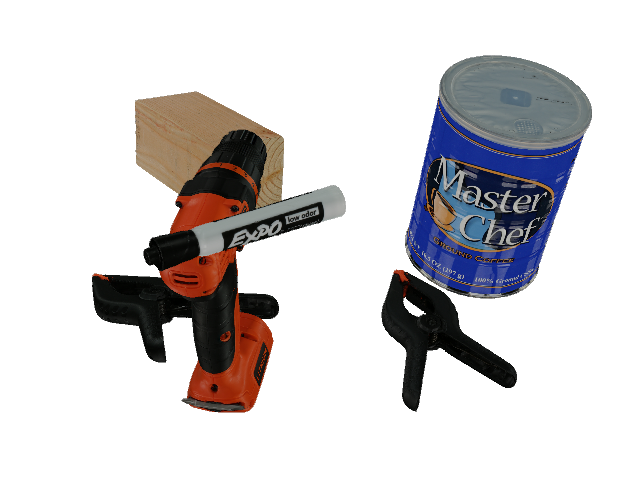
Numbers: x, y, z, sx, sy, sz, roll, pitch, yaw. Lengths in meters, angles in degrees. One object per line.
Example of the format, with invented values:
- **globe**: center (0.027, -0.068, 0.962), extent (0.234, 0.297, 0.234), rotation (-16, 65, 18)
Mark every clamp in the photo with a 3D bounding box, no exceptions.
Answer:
- **clamp**: center (0.121, 0.097, 1.078), extent (0.120, 0.171, 0.039), rotation (0, -45, -18)
- **clamp**: center (-0.171, 0.071, 1.091), extent (0.210, 0.036, 0.164), rotation (11, 20, 33)

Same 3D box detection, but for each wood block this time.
- **wood block**: center (-0.136, -0.105, 1.274), extent (0.090, 0.090, 0.206), rotation (-13, 28, -32)

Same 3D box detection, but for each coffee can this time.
- **coffee can**: center (0.122, -0.044, 0.754), extent (0.102, 0.140, 0.103), rotation (5, 41, -5)

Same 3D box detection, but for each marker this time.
- **marker**: center (-0.041, -0.007, 0.595), extent (0.120, 0.020, 0.020), rotation (-17, 8, -26)

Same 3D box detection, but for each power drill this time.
- **power drill**: center (-0.074, 0.027, 0.840), extent (0.057, 0.188, 0.184), rotation (4, 37, 12)
